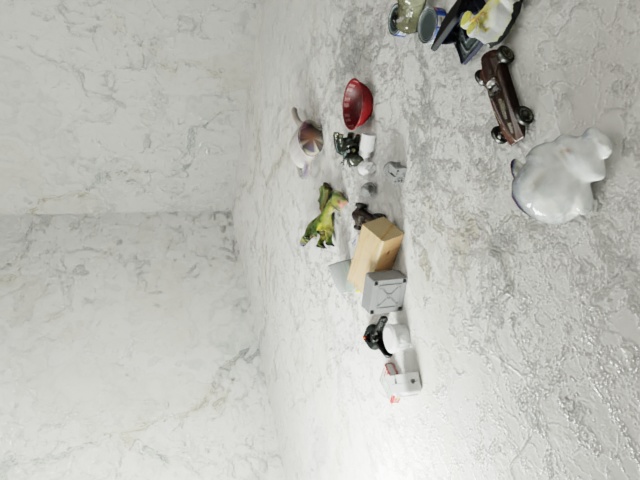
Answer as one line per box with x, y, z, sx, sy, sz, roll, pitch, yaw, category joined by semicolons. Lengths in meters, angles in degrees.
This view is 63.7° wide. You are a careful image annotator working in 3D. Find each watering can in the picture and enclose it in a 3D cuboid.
-0.071;-0.423;2.108;0.221;0.104;0.352;143;123;-65;watering can

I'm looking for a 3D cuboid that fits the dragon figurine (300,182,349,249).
0.006;-0.099;1.974;0.408;0.122;0.245;169;116;-68;dragon figurine

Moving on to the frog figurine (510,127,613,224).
0.392;-0.099;0.821;0.137;0.124;0.157;55;148;-3;frog figurine
